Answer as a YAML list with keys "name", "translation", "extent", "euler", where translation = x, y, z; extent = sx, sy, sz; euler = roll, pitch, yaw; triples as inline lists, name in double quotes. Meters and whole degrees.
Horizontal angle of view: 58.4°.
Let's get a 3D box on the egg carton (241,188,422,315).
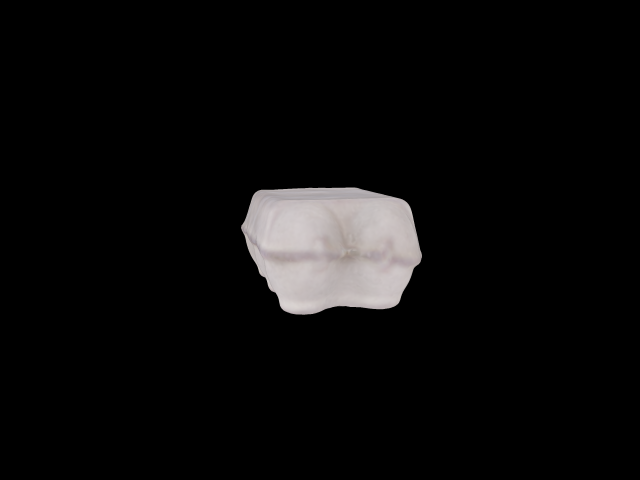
- name: "egg carton"
  translation: [0.004, 0.001, 0.400]
  extent: [0.107, 0.069, 0.150]
  euler: [-3, 10, -15]
